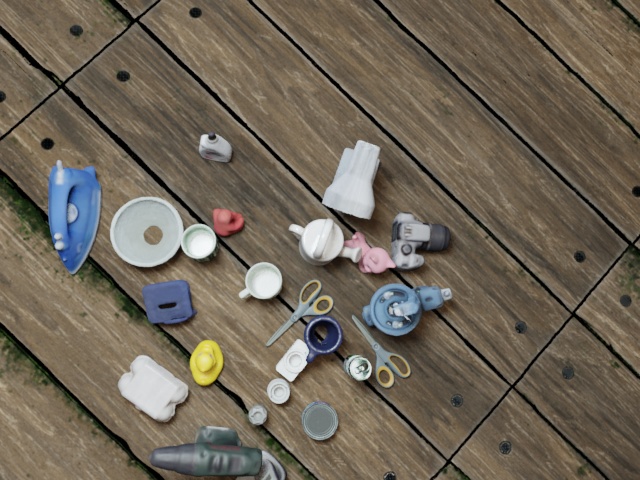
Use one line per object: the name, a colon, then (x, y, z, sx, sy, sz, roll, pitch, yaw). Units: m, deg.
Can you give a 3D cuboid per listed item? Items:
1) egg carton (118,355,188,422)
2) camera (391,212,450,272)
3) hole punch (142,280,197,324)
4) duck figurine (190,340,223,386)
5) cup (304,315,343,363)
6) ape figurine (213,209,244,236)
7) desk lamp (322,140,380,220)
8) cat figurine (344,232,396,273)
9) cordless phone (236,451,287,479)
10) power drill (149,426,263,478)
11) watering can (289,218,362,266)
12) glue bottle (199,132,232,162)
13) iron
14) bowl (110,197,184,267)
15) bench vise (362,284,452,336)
egg carton: (-0.386, 0.345, 1.323, 0.150, 0.069, 0.107, 36, 81, -1)
camera: (0.250, 0.006, 1.415, 0.137, 0.100, 0.143, 5, 82, -5)
hole punch: (-0.352, 0.146, 1.340, 0.109, 0.091, 0.101, -10, 84, -7)
duck figurine: (-0.267, 0.288, 1.334, 0.077, 0.086, 0.104, 7, 82, -5)
cup: (-0.002, 0.237, 1.363, 0.091, 0.095, 0.118, 30, 81, -1)
ape figurine: (-0.226, -0.049, 1.378, 0.078, 0.092, 0.076, 42, 81, 1)
desk lamp: (0.082, -0.141, 1.359, 0.118, 0.213, 0.203, 18, 81, -3)
cat figurine: (0.119, 0.035, 1.390, 0.067, 0.117, 0.128, -42, 88, -9)
cordless phone: (-0.138, 0.558, 1.263, 0.094, 0.185, 0.148, 36, 81, 0)
power drill: (-0.241, 0.467, 1.252, 0.229, 0.208, 0.076, 7, 82, -5)
watering can: (0.013, 0.003, 1.344, 0.173, 0.194, 0.101, 2, 83, -5)
glue bottle: (-0.251, -0.226, 1.356, 0.078, 0.173, 0.037, 7, 82, -5)
iron: (-0.581, -0.054, 1.316, 0.118, 0.141, 0.258, -1, 83, -6)
bowl: (-0.405, -0.015, 1.363, 0.167, 0.074, 0.167, 1, 83, -6)
bench vise: (0.209, 0.141, 1.334, 0.207, 0.219, 0.121, -34, 87, -9)
